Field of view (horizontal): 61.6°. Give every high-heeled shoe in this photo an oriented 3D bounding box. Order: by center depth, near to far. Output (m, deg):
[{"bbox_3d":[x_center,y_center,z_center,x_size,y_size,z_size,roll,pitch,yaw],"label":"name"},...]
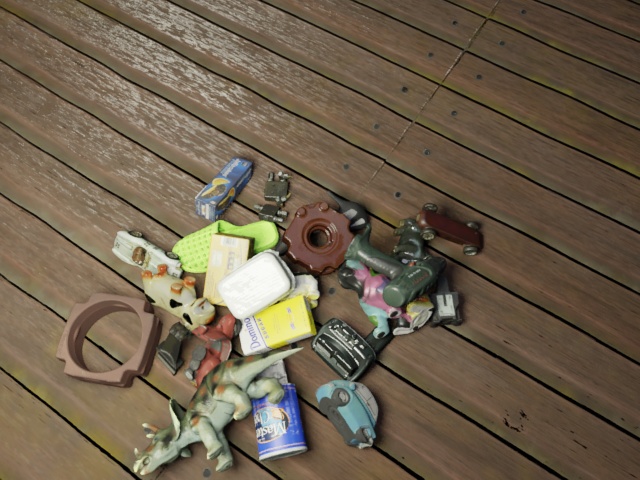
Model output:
[{"bbox_3d":[0.006,-0.014,1.395,0.249,0.086,0.145,-46,102,-1],"label":"high-heeled shoe"}]

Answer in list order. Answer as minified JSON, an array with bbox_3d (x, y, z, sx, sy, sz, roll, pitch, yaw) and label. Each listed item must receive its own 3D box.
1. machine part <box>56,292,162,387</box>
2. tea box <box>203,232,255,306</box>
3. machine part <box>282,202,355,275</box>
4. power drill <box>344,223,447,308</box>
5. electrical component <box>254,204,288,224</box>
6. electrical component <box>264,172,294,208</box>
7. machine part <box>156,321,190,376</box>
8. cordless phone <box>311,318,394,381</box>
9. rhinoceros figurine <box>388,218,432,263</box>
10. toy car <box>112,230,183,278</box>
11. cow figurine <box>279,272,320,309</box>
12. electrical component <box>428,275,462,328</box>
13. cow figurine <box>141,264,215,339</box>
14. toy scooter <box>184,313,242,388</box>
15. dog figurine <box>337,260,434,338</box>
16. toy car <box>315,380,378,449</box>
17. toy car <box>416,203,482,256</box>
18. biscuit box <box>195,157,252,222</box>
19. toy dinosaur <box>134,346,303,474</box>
[{"bbox_3d":[-0.486,0.233,1.252,0.201,0.087,0.201,7,66,4],"label":"machine part"},{"bbox_3d":[-0.219,0.071,1.298,0.098,0.068,0.169,10,96,5],"label":"tea box"},{"bbox_3d":[-0.003,-0.004,1.311,0.179,0.056,0.179,2,79,-8],"label":"machine part"},{"bbox_3d":[0.171,0.052,1.241,0.207,0.086,0.232,39,40,10],"label":"power drill"},{"bbox_3d":[-0.135,-0.069,1.415,0.094,0.021,0.063,15,32,8],"label":"electrical component"},{"bbox_3d":[-0.112,-0.138,1.452,0.078,0.045,0.102,9,64,3],"label":"electrical component"},{"bbox_3d":[-0.336,0.244,1.225,0.039,0.138,0.084,-16,56,-45],"label":"machine part"},{"bbox_3d":[0.085,0.227,1.265,0.147,0.088,0.184,41,60,19],"label":"cordless phone"},{"bbox_3d":[0.231,0.037,1.354,0.112,0.073,0.190,12,62,-5],"label":"rhinoceros figurine"},{"bbox_3d":[-0.431,0.043,1.344,0.202,0.056,0.073,29,109,14],"label":"toy car"},{"bbox_3d":[-0.087,0.117,1.312,0.167,0.068,0.098,-1,48,-4],"label":"cow figurine"},{"bbox_3d":[0.297,0.149,1.306,0.075,0.047,0.119,-6,64,-3],"label":"electrical component"},{"bbox_3d":[-0.329,0.146,1.258,0.195,0.127,0.085,21,32,25],"label":"cow figurine"},{"bbox_3d":[-0.250,0.245,1.199,0.075,0.135,0.184,22,82,24],"label":"toy scooter"},{"bbox_3d":[0.147,0.115,1.291,0.191,0.108,0.219,-4,45,-30],"label":"dog figurine"},{"bbox_3d":[0.074,0.366,1.175,0.103,0.109,0.162,-31,75,-33],"label":"toy car"},{"bbox_3d":[0.329,-0.023,1.363,0.202,0.053,0.089,20,59,-24],"label":"toy car"},{"bbox_3d":[-0.250,-0.138,1.414,0.059,0.062,0.203,22,49,10],"label":"biscuit box"},{"bbox_3d":[-0.208,0.331,1.123,0.192,0.131,0.405,39,87,33],"label":"toy dinosaur"}]
